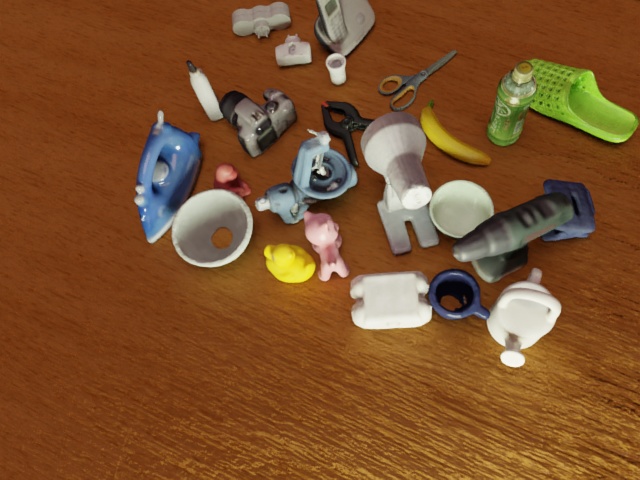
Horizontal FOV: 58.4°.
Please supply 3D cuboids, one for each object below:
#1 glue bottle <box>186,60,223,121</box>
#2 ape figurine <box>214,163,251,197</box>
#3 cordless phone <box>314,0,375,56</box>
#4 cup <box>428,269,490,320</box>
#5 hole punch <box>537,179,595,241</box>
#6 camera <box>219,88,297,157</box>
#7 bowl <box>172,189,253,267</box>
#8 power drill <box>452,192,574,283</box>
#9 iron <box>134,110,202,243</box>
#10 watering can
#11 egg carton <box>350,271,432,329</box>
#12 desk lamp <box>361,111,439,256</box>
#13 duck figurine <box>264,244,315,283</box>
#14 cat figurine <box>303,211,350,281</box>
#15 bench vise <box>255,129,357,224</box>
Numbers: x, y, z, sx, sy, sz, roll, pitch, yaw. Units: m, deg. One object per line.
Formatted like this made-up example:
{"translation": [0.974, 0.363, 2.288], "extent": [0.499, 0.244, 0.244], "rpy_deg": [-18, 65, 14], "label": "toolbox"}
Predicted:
{"translation": [-0.254, -0.332, 1.236], "extent": [0.037, 0.173, 0.078], "rpy_deg": [-24, 69, -1], "label": "glue bottle"}
{"translation": [-0.191, -0.129, 1.197], "extent": [0.076, 0.092, 0.078], "rpy_deg": [-5, 70, 6], "label": "ape figurine"}
{"translation": [0.048, -0.511, 1.255], "extent": [0.094, 0.185, 0.148], "rpy_deg": [33, 78, 17], "label": "cordless phone"}
{"translation": [0.255, 0.115, 1.050], "extent": [0.117, 0.095, 0.092], "rpy_deg": [33, 77, 17], "label": "cup"}
{"translation": [0.470, -0.062, 1.088], "extent": [0.101, 0.091, 0.108], "rpy_deg": [-6, 69, 5], "label": "hole punch"}
{"translation": [-0.145, -0.280, 1.241], "extent": [0.143, 0.101, 0.136], "rpy_deg": [-45, 71, -9], "label": "camera"}
{"translation": [-0.211, -0.015, 1.168], "extent": [0.167, 0.075, 0.167], "rpy_deg": [-2, 70, 7], "label": "bowl"}
{"translation": [0.330, 0.004, 1.019], "extent": [0.229, 0.208, 0.075], "rpy_deg": [-29, 69, -3], "label": "power drill"}
{"translation": [-0.339, -0.135, 1.192], "extent": [0.118, 0.141, 0.258], "rpy_deg": [8, 71, 11], "label": "iron"}
{"translation": [0.351, 0.129, 0.979], "extent": [0.101, 0.194, 0.173], "rpy_deg": [-3, 70, 7], "label": "watering can"}
{"translation": [0.133, 0.114, 1.079], "extent": [0.150, 0.069, 0.107], "rpy_deg": [-5, 70, 6], "label": "egg carton"}
{"translation": [0.159, -0.106, 1.078], "extent": [0.118, 0.214, 0.203], "rpy_deg": [-17, 69, 1], "label": "desk lamp"}
{"translation": [-0.063, 0.038, 1.124], "extent": [0.104, 0.086, 0.077], "rpy_deg": [18, 74, 14], "label": "duck figurine"}
{"translation": [0.010, 0.004, 1.109], "extent": [0.067, 0.118, 0.127], "rpy_deg": [-17, 69, 1], "label": "cat figurine"}
{"translation": [-0.025, -0.114, 1.102], "extent": [0.207, 0.220, 0.121], "rpy_deg": [-44, 71, -9], "label": "bench vise"}
